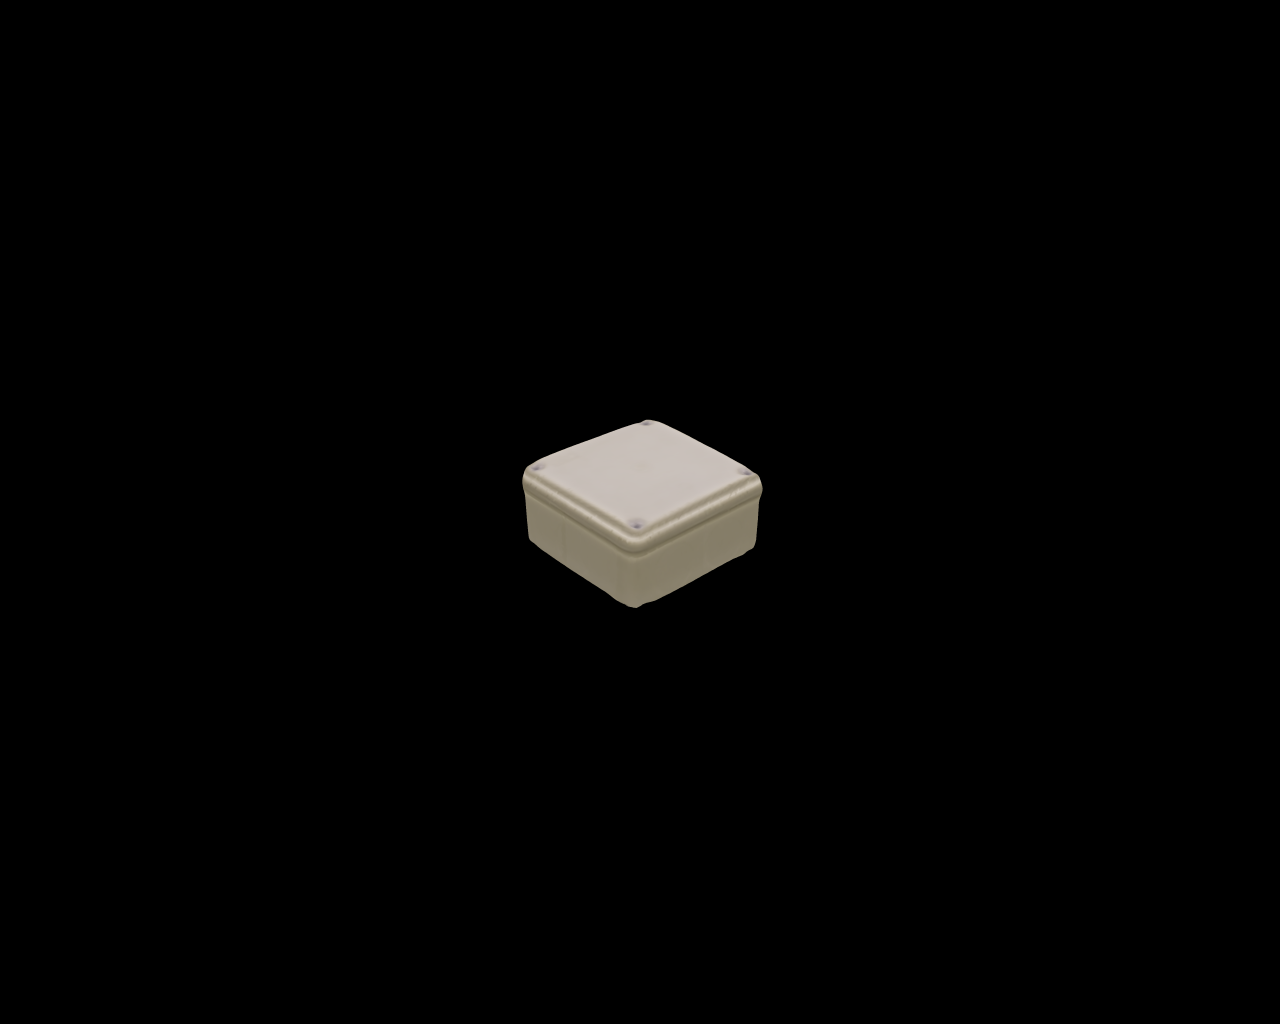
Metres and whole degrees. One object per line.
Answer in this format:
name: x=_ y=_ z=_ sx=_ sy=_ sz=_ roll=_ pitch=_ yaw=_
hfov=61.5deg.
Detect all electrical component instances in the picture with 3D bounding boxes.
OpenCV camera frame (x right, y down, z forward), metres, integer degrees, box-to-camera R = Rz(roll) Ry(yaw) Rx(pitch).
electrical component: x=0.001 y=-0.003 z=0.650 sx=0.109 sy=0.056 sz=0.109 roll=-24 pitch=39 yaw=-34
